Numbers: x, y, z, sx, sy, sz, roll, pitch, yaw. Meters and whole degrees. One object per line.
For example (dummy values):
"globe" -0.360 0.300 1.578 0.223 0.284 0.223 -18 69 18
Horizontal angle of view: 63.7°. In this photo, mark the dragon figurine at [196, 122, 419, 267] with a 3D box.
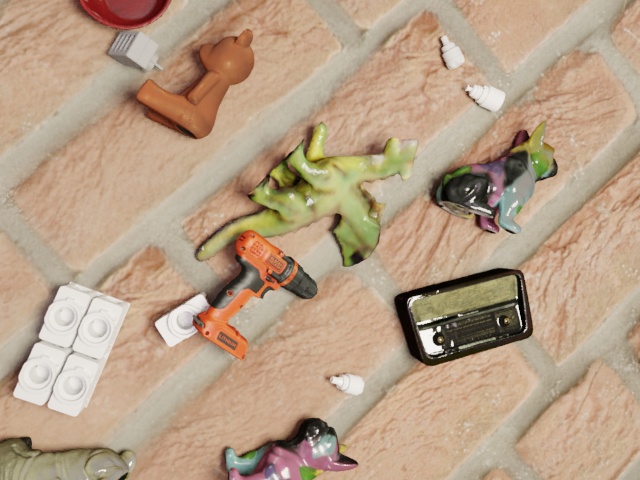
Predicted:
"dragon figurine" 0.003 -0.045 0.901 0.241 0.124 0.408 42 99 -12
